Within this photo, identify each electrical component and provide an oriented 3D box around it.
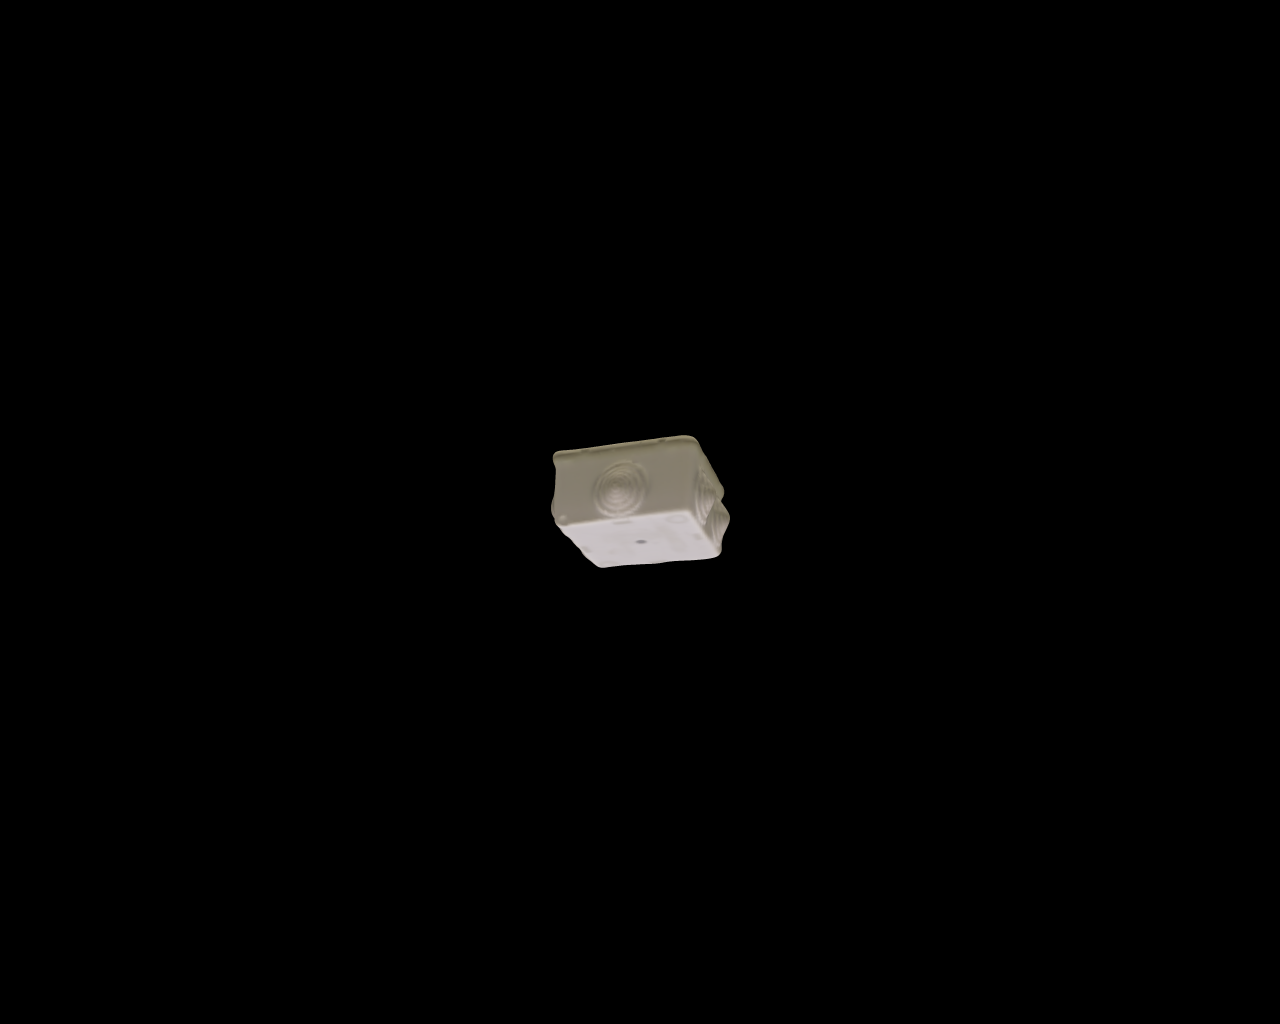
[{"bbox_3d":[0.001,-0.003,0.650,0.100,0.048,0.099,-6,-23,14],"label":"electrical component"}]
